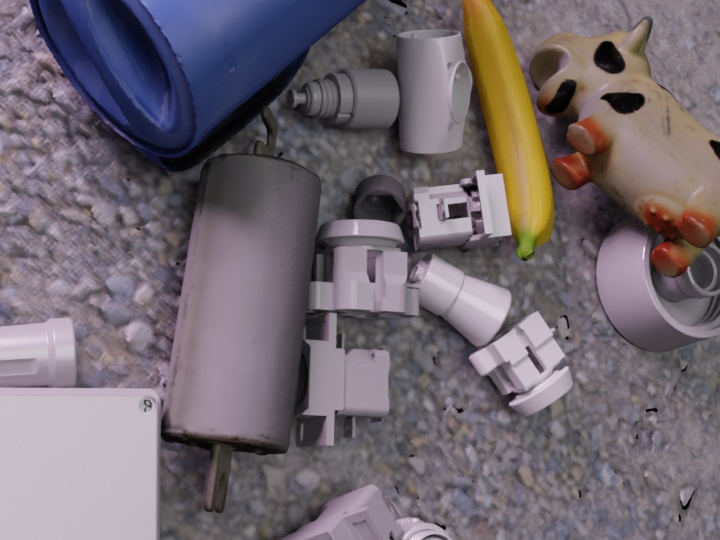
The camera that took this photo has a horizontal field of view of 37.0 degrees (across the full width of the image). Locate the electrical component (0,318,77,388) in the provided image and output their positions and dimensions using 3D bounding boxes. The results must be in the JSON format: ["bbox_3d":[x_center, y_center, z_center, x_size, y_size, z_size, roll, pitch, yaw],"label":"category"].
[{"bbox_3d":[-0.184,0.048,0.601,0.046,0.040,0.040,-2,81,-21],"label":"electrical component"}]

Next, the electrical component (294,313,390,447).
[{"bbox_3d":[-0.016,0.071,0.677,0.064,0.042,0.081,7,78,-29],"label":"electrical component"}]

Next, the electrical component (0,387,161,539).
[{"bbox_3d":[-0.167,0.120,0.585,0.109,0.056,0.108,3,79,-25],"label":"electrical component"}]

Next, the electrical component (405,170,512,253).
[{"bbox_3d":[0.064,-0.037,0.721,0.064,0.081,0.042,-6,82,-4],"label":"electrical component"}]

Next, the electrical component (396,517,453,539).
[{"bbox_3d":[0.042,0.180,0.672,0.048,0.062,0.048,5,78,-25],"label":"electrical component"}]

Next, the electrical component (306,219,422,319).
[{"bbox_3d":[0.000,0.000,0.689,0.078,0.058,0.057,5,81,-25],"label":"electrical component"}]

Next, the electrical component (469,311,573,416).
[{"bbox_3d":[0.114,0.066,0.739,0.066,0.048,0.055,-33,88,-28],"label":"electrical component"}]

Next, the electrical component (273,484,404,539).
[{"bbox_3d":[-0.009,0.163,0.645,0.042,0.081,0.064,59,34,-6],"label":"electrical component"}]

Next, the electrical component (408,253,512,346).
[{"bbox_3d":[0.064,0.017,0.727,0.065,0.044,0.044,30,69,-13],"label":"electrical component"}]

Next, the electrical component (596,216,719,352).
[{"bbox_3d":[0.238,0.004,0.802,0.108,0.060,0.108,5,77,-25],"label":"electrical component"}]

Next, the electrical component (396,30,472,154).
[{"bbox_3d":[0.055,-0.127,0.742,0.079,0.044,0.077,-41,132,-59],"label":"electrical component"}]

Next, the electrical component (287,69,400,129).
[{"bbox_3d":[-0.010,-0.114,0.715,0.078,0.040,0.040,-4,82,-26],"label":"electrical component"}]
